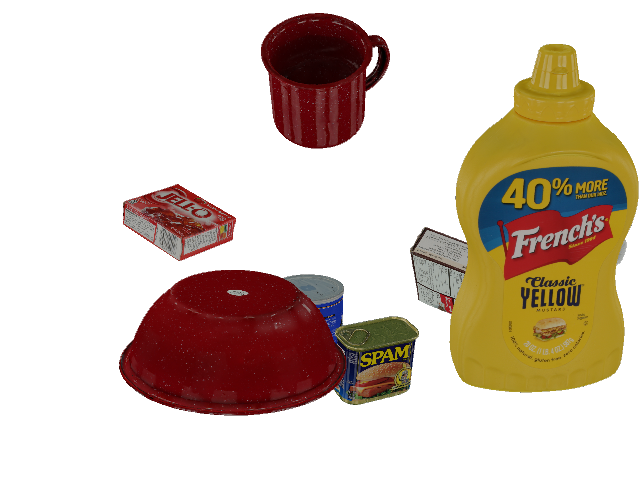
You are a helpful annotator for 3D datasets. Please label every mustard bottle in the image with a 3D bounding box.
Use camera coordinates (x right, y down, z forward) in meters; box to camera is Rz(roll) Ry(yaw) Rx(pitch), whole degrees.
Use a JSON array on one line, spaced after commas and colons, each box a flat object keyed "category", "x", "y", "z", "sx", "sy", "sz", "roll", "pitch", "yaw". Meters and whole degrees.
[{"category": "mustard bottle", "x": 0.122, "y": -0.011, "z": 0.580, "sx": 0.096, "sy": 0.192, "sz": 0.058, "roll": -2, "pitch": 25, "yaw": -2}]

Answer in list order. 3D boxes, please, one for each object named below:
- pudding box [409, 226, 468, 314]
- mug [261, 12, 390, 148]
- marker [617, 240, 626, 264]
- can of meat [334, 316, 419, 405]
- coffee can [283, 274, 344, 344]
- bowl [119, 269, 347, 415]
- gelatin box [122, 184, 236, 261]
[{"category": "pudding box", "x": 0.149, "y": 0.042, "z": 1.075, "sx": 0.114, "sy": 0.039, "sz": 0.090, "roll": 20, "pitch": -32, "yaw": 25}, {"category": "mug", "x": 0.008, "y": -0.139, "z": 0.918, "sx": 0.117, "sy": 0.093, "sz": 0.081, "roll": -27, "pitch": -34, "yaw": -18}, {"category": "marker", "x": 0.167, "y": -0.008, "z": 0.796, "sx": 0.121, "sy": 0.020, "sz": 0.020, "roll": 19, "pitch": 10, "yaw": 32}, {"category": "can of meat", "x": 0.067, "y": 0.149, "z": 1.320, "sx": 0.101, "sy": 0.084, "sz": 0.057, "roll": -9, "pitch": 28, "yaw": -25}, {"category": "coffee can", "x": -0.018, "y": 0.130, "z": 1.502, "sx": 0.103, "sy": 0.140, "sz": 0.103, "roll": 0, "pitch": 19, "yaw": 0}, {"category": "bowl", "x": -0.060, "y": 0.062, "z": 0.751, "sx": 0.162, "sy": 0.055, "sz": 0.162, "roll": 2, "pitch": 19, "yaw": -1}, {"category": "gelatin box", "x": -0.141, "y": -0.020, "z": 1.059, "sx": 0.089, "sy": 0.030, "sz": 0.073, "roll": 30, "pitch": 35, "yaw": 32}]
